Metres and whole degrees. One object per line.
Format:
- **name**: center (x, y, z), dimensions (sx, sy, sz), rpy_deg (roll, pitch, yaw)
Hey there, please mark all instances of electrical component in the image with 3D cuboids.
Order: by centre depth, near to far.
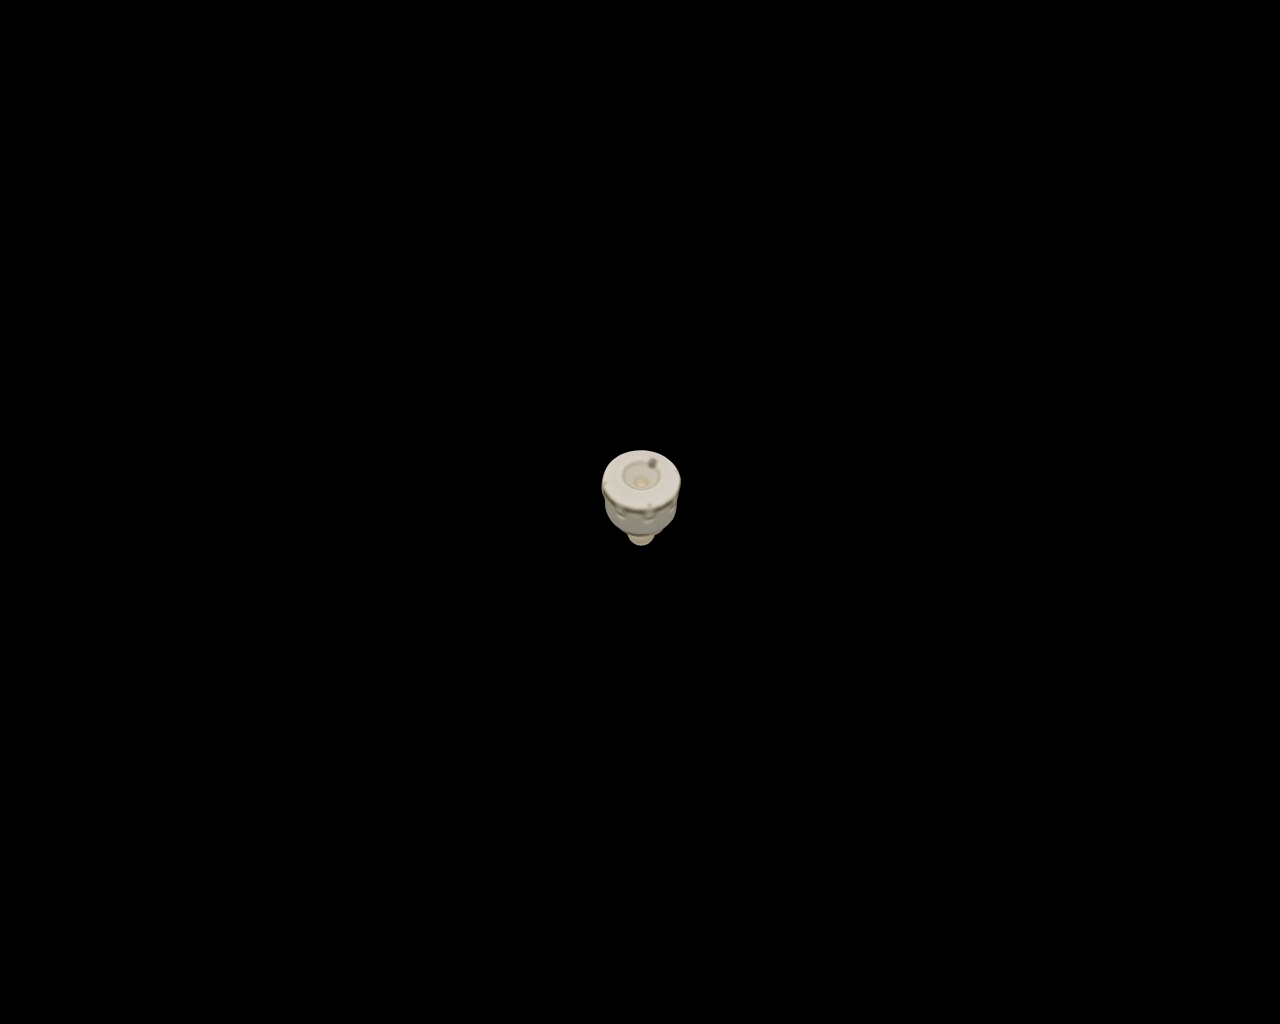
- **electrical component**: center (0.001, -0.003, 0.650), dimensions (0.048, 0.048, 0.062), rpy_deg (0, -39, 0)
